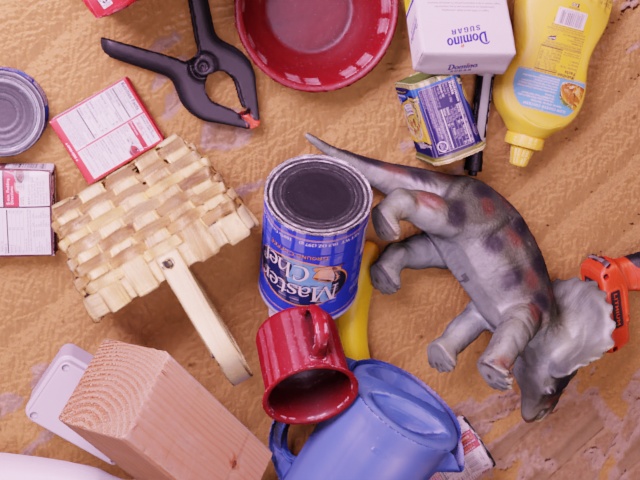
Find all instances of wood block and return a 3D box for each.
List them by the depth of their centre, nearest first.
[{"bbox_3d":[-0.144,0.192,1.039,0.206,0.090,0.090,54,54,-44],"label":"wood block"}]

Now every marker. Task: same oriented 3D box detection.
[{"bbox_3d":[0.168,-0.127,1.119,0.020,0.020,0.121,4,102,-11],"label":"marker"}]

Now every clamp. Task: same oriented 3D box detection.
[{"bbox_3d":[-0.129,-0.170,1.048,0.120,0.039,0.171,-32,106,3],"label":"clamp"}]

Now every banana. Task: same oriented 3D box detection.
[{"bbox_3d":[0.044,0.101,1.142,0.069,0.037,0.198,-19,108,-27],"label":"banana"}]

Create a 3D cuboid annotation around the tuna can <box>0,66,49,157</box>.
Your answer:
[{"bbox_3d":[-0.306,-0.123,1.030,0.086,0.034,0.086,-2,102,-9],"label":"tuna can"}]

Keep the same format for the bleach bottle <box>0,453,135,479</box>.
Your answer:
[{"bbox_3d":[-0.270,0.269,1.107,0.250,0.068,0.103,5,109,-13],"label":"bleach bottle"}]

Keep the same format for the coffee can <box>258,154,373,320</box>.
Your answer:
[{"bbox_3d":[-0.007,0.001,1.041,0.102,0.103,0.140,-4,140,-9],"label":"coffee can"}]

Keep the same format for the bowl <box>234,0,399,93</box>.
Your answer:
[{"bbox_3d":[-0.007,-0.228,1.047,0.162,0.055,0.162,-2,103,-9],"label":"bowl"}]

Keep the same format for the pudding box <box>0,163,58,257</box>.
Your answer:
[{"bbox_3d":[-0.316,-0.029,1.047,0.113,0.039,0.090,0,103,-8],"label":"pudding box"}]

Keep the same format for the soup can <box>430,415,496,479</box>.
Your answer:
[{"bbox_3d":[0.132,0.246,1.170,0.102,0.068,0.068,-32,106,-2],"label":"soup can"}]

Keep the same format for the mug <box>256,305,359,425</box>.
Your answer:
[{"bbox_3d":[-0.014,0.110,1.019,0.093,0.081,0.117,-1,136,-15],"label":"mug"}]

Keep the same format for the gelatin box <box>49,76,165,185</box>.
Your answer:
[{"bbox_3d":[-0.209,-0.109,1.052,0.089,0.030,0.073,-31,104,-2],"label":"gelatin box"}]

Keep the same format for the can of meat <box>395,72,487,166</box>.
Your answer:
[{"bbox_3d":[0.117,-0.126,1.068,0.057,0.102,0.084,-22,103,-5],"label":"can of meat"}]

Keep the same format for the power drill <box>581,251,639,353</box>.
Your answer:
[{"bbox_3d":[0.391,0.065,1.182,0.187,0.057,0.184,-15,101,-9],"label":"power drill"}]

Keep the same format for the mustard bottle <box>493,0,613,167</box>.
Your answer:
[{"bbox_3d":[0.230,-0.169,1.100,0.096,0.058,0.192,11,100,-18],"label":"mustard bottle"}]

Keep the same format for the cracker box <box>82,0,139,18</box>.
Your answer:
[{"bbox_3d":[-0.145,-0.266,0.933,0.164,0.214,0.072,-34,108,-1],"label":"cracker box"}]

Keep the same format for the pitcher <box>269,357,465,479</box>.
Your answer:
[{"bbox_3d":[0.021,0.246,1.108,0.144,0.149,0.243,21,114,-31],"label":"pitcher"}]

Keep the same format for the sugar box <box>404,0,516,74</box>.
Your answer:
[{"bbox_3d":[0.128,-0.244,1.028,0.093,0.048,0.176,0,70,-9],"label":"sugar box"}]
